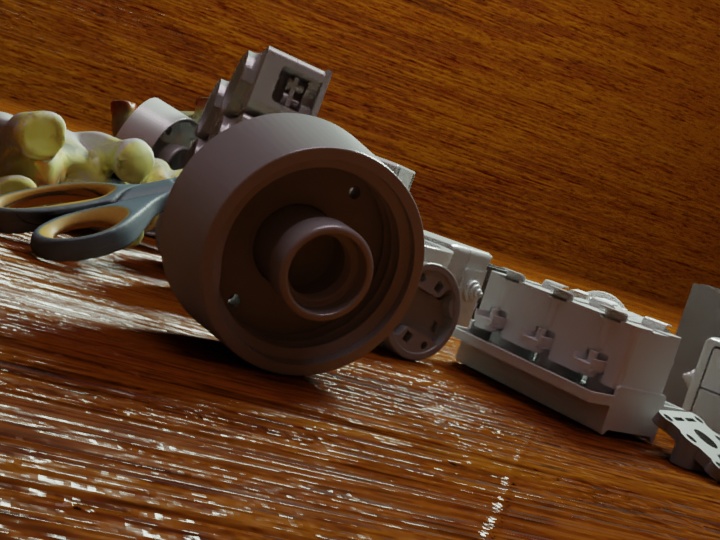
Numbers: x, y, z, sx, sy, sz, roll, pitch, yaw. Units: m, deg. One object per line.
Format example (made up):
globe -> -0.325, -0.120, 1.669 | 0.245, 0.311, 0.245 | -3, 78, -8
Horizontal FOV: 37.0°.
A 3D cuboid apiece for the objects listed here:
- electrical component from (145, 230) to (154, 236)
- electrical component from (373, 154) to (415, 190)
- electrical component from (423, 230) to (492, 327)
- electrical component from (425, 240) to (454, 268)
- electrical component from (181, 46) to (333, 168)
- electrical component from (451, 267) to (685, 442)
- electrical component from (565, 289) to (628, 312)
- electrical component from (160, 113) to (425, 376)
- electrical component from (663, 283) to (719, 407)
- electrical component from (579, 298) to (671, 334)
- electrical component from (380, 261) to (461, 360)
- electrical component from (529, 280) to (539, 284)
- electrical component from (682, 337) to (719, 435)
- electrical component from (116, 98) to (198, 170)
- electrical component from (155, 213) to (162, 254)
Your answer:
electrical component -> -0.140, -0.047, 0.814 | 0.079, 0.043, 0.077 | 17, 5, -17
electrical component -> -0.002, -0.044, 0.897 | 0.056, 0.108, 0.109 | 21, 5, 9
electrical component -> 0.051, 0.004, 0.826 | 0.096, 0.061, 0.061 | 22, 7, 40
electrical component -> 0.000, 0.000, 0.696 | 0.108, 0.060, 0.108 | 18, 5, -2
electrical component -> -0.095, -0.104, 0.870 | 0.060, 0.105, 0.186 | 22, -11, -17
electrical component -> 0.117, 0.044, 0.612 | 0.079, 0.063, 0.121 | 14, 6, -36
electrical component -> 0.188, 0.046, 0.882 | 0.078, 0.058, 0.057 | 20, 8, 26
electrical component -> -0.024, -0.007, 0.454 | 0.108, 0.108, 0.060 | 15, 11, -28
electrical component -> 0.283, 0.075, 0.703 | 0.150, 0.089, 0.062 | 21, 6, 33
electrical component -> 0.165, 0.052, 0.759 | 0.138, 0.052, 0.074 | 15, 6, -19
electrical component -> 0.021, 0.019, 0.612 | 0.055, 0.055, 0.047 | 14, 3, -41
electrical component -> 0.142, 0.024, 1.054 | 0.078, 0.040, 0.040 | 17, 5, -12
electrical component -> 0.236, 0.080, 0.644 | 0.096, 0.061, 0.061 | 21, 6, 35
electrical component -> -0.186, -0.101, 0.948 | 0.064, 0.099, 0.099 | 26, 7, 18
electrical component -> -0.093, -0.022, 0.658 | 0.055, 0.055, 0.047 | 19, 9, 16
